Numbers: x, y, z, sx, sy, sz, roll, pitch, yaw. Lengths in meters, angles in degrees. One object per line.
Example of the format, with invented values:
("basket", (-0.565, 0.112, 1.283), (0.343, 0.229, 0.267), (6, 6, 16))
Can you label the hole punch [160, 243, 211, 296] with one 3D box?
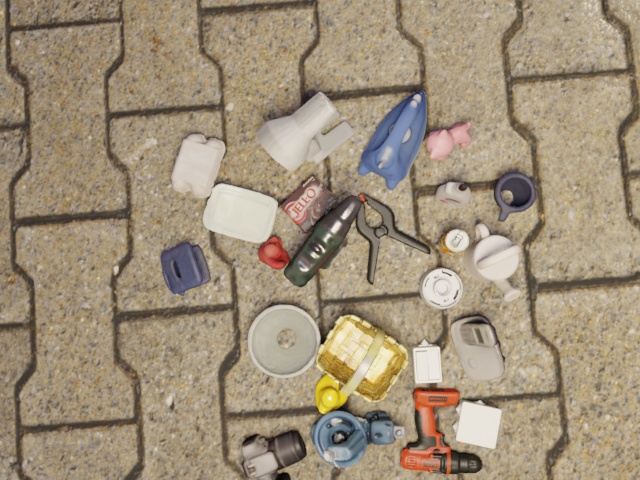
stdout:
("hole punch", (-0.321, 0.070, 1.343), (0.101, 0.091, 0.109), (-21, 84, 1))

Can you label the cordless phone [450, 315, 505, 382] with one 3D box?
("cordless phone", (0.356, 0.240, 1.249), (0.094, 0.185, 0.147), (-21, 84, 1))

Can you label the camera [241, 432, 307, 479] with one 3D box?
("camera", (-0.097, 0.503, 1.291), (0.137, 0.101, 0.143), (-23, 84, 1))

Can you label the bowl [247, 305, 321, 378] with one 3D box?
("bowl", (-0.080, 0.232, 1.326), (0.167, 0.075, 0.167), (0, 85, 3))

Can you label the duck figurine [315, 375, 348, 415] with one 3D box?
("duck figurine", (0.026, 0.350, 1.305), (0.077, 0.086, 0.104), (26, 87, 5))

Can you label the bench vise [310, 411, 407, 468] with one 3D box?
("bench vise", (0.076, 0.418, 1.230), (0.207, 0.220, 0.121), (-25, 84, 1))

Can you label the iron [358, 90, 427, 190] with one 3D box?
("iron", (0.186, -0.253, 1.320), (0.118, 0.141, 0.258), (26, 87, 5))

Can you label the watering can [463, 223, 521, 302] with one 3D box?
("watering can", (0.389, 0.046, 1.259), (0.101, 0.194, 0.173), (-44, 84, -1))

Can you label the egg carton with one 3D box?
("egg carton", (-0.292, -0.178, 1.373), (0.107, 0.069, 0.150), (16, 86, 4))

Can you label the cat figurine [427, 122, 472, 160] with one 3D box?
("cat figurine", (0.295, -0.233, 1.325), (0.128, 0.118, 0.067), (-31, 84, 0))

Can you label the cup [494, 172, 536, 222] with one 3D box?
("cup", (0.433, -0.091, 1.318), (0.091, 0.095, 0.118), (26, 87, 5))

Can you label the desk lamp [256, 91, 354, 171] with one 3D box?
("desk lamp", (-0.031, -0.245, 1.293), (0.203, 0.213, 0.118), (-40, 84, -1))

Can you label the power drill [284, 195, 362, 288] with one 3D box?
("power drill", (0.012, 0.005, 1.273), (0.075, 0.208, 0.230), (38, 88, 6))

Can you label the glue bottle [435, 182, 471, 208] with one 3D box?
("glue bottle", (0.307, -0.107, 1.286), (0.078, 0.173, 0.037), (14, 86, 4))

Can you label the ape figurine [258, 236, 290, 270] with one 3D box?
("ape figurine", (-0.110, 0.029, 1.335), (0.076, 0.092, 0.078), (7, 86, 4))
